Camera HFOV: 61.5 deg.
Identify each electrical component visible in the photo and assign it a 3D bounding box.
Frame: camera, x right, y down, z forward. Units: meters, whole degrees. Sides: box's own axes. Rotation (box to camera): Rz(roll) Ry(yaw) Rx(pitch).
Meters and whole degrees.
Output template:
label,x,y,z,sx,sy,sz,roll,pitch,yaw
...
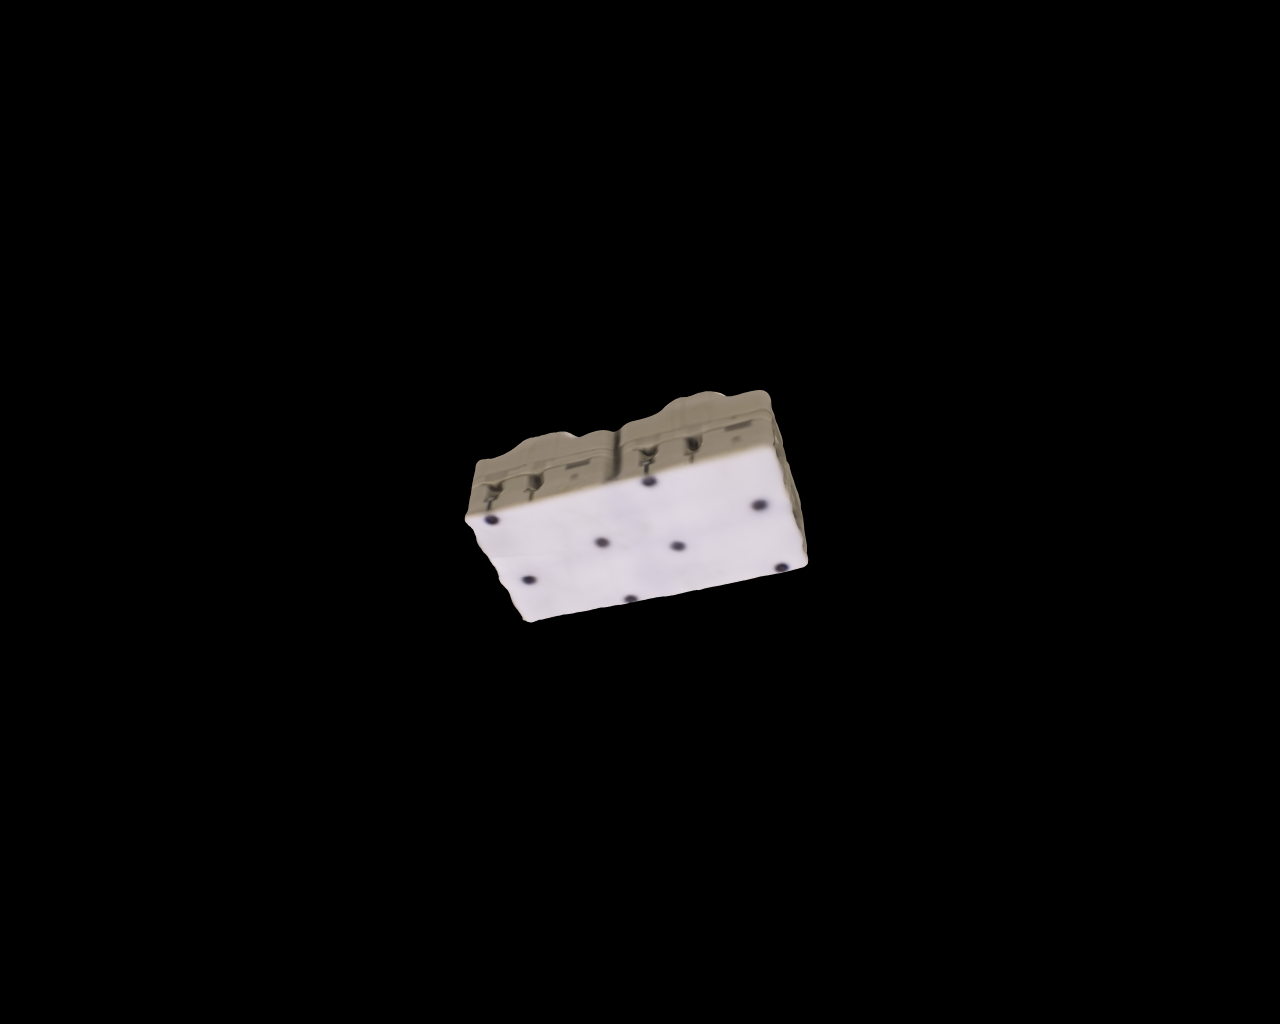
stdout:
label,x,y,z,sx,sy,sz,roll,pitch,yaw
electrical component,0.001,-0.003,0.650,0.186,0.060,0.105,-13,-47,12
